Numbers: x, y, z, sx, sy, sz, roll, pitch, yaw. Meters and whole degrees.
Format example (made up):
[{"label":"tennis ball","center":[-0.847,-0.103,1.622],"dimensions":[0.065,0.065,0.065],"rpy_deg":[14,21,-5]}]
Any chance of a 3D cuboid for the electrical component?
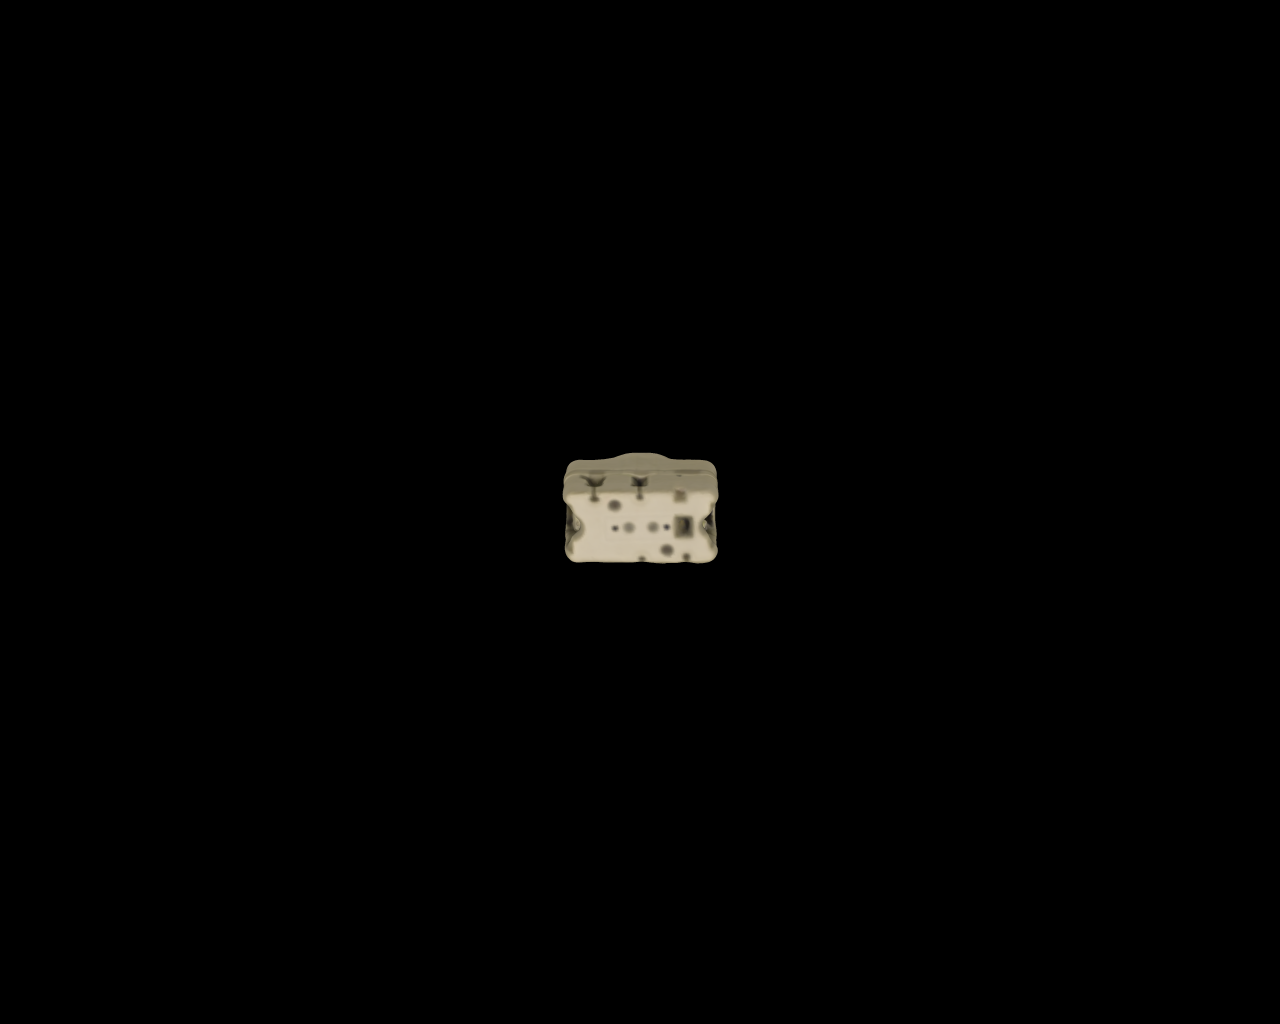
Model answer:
[{"label":"electrical component","center":[0.001,-0.003,0.650],"dimensions":[0.089,0.050,0.056],"rpy_deg":[0,25,0]}]
